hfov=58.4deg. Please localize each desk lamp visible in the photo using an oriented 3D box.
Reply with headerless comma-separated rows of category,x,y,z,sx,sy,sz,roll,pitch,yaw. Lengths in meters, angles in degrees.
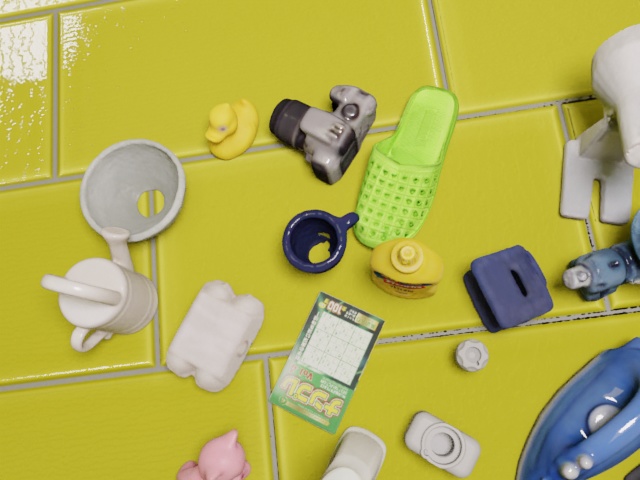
desk lamp,0.410,-0.147,0.766,0.117,0.214,0.203,7,77,9

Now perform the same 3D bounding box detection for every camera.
camera,-0.001,-0.182,0.882,0.136,0.101,0.143,29,81,13

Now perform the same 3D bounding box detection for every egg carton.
egg carton,-0.151,0.140,0.836,0.107,0.069,0.150,24,80,12

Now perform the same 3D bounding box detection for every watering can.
watering can,-0.313,0.068,0.808,0.101,0.194,0.173,-6,75,6

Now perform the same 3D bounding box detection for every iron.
iron,0.355,0.237,0.715,0.258,0.141,0.118,-41,75,-4

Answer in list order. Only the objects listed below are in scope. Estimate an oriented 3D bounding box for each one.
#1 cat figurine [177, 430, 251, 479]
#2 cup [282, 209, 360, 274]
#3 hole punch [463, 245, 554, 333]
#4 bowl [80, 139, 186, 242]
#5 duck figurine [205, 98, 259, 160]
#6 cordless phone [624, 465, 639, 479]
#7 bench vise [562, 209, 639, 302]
cat figurine,-0.146,0.310,0.768,0.128,0.118,0.067,-35,75,-3
cup,0.008,0.003,0.838,0.118,0.095,0.091,-33,75,-2
hole punch,0.263,0.063,0.795,0.101,0.091,0.108,-24,75,1
bowl,-0.282,-0.069,0.900,0.167,0.075,0.167,-2,76,6
duck figurine,-0.145,-0.187,0.908,0.077,0.086,0.104,32,82,13
cordless phone,0.455,0.298,0.666,0.147,0.185,0.094,-41,75,-4
bench vise,0.425,0.022,0.719,0.207,0.220,0.121,-37,75,-3
